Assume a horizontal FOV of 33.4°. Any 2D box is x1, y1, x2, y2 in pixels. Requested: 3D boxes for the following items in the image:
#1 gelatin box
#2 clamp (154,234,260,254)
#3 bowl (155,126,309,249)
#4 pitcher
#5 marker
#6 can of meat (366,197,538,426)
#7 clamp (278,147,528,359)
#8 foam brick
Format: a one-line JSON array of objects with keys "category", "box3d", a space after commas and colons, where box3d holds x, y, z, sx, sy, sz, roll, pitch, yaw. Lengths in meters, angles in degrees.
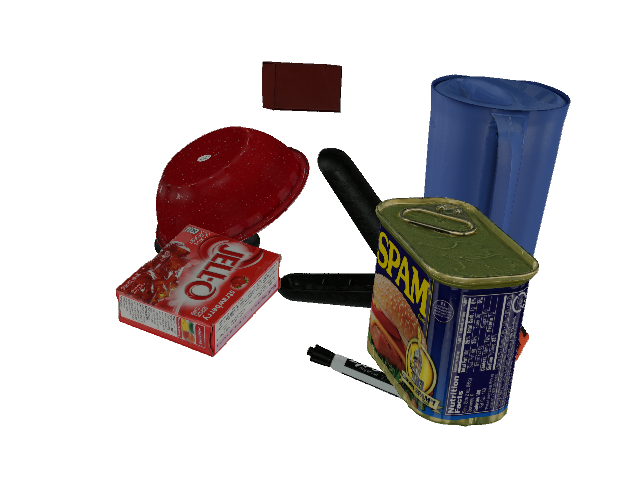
[{"category": "gelatin box", "box3d": [-0.077, 0.030, 0.695, 0.073, 0.030, 0.089, 18, 38, 22]}, {"category": "clamp", "box3d": [-0.120, 0.041, 1.174, 0.120, 0.039, 0.171, -12, 40, -2]}, {"category": "bowl", "box3d": [-0.094, -0.057, 0.993, 0.162, 0.055, 0.162, -21, 32, 14]}, {"category": "pitcher", "box3d": [0.163, -0.034, 1.057, 0.148, 0.243, 0.145, -17, 31, -42]}, {"category": "marker", "box3d": [0.043, 0.138, 1.112, 0.121, 0.020, 0.020, 22, 3, 8]}, {"category": "can of meat", "box3d": [0.063, 0.035, 0.548, 0.057, 0.084, 0.102, -3, 24, -18]}, {"category": "clamp", "box3d": [0.066, 0.025, 0.826, 0.210, 0.165, 0.036, 25, 46, 15]}, {"category": "foam brick", "box3d": [-0.021, -0.167, 1.163, 0.078, 0.051, 0.053, 0, 11, -17]}]
